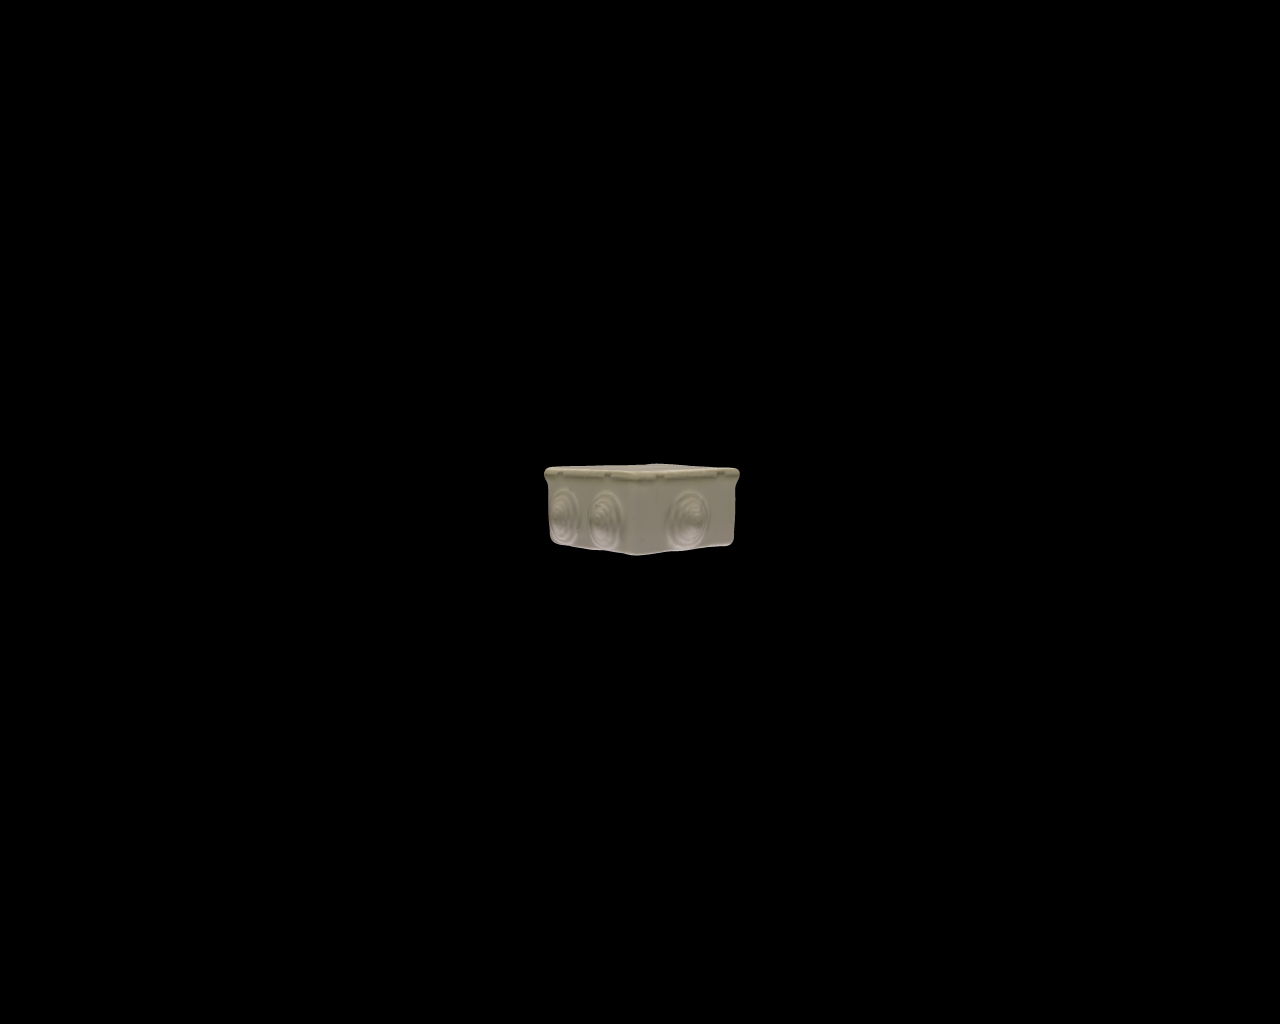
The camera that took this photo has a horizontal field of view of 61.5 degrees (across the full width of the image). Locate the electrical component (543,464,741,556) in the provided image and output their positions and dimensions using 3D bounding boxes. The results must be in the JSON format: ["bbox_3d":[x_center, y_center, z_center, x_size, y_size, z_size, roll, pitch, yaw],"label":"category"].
[{"bbox_3d":[0.001,-0.003,0.650,0.100,0.048,0.100,-4,6,-39],"label":"electrical component"}]
